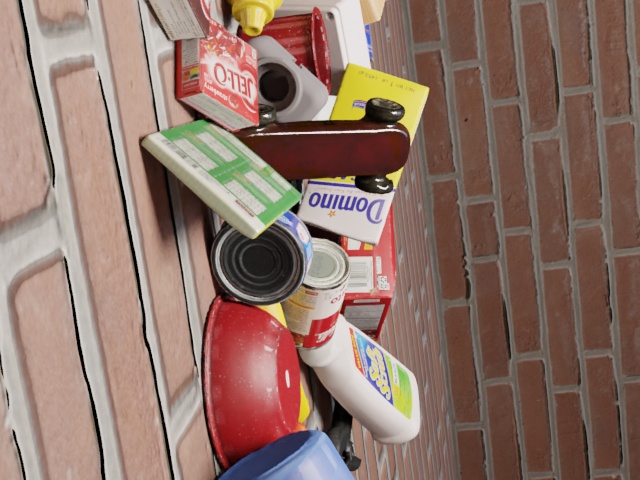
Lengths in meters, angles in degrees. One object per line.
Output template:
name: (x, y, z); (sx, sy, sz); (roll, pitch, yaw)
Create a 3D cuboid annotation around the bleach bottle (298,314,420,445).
bleach bottle: (0.039, 0.159, 1.280); (0.250, 0.068, 0.102); (43, 39, -49)

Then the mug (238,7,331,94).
mug: (-0.037, -0.179, 1.099); (0.093, 0.081, 0.117); (65, 22, -61)

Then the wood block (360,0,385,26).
wood block: (-0.006, -0.342, 1.210); (0.090, 0.091, 0.206); (-76, 145, -58)

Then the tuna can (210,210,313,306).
tuna can: (-0.050, 0.013, 0.917); (0.033, 0.086, 0.086); (-68, 150, -66)

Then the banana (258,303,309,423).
banana: (-0.041, 0.124, 1.055); (0.069, 0.037, 0.198); (-106, -178, -50)

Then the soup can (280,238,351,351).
soup can: (-0.010, 0.055, 1.076); (0.102, 0.068, 0.068); (103, -7, -47)

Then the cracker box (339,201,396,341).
cracker box: (0.052, 0.028, 1.381); (0.214, 0.072, 0.164); (95, -6, -70)

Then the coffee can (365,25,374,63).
coffee can: (0.011, -0.291, 1.355); (0.102, 0.103, 0.140); (-17, 102, -79)

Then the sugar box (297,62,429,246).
sugar box: (0.045, -0.090, 1.134); (0.048, 0.093, 0.176); (48, 60, -86)

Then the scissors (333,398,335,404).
scissors: (0.007, 0.125, 1.357); (0.202, 0.016, 0.096); (74, 15, -46)

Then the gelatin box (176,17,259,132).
gelatin box: (-0.085, -0.140, 0.901); (0.089, 0.030, 0.073); (26, 57, -57)

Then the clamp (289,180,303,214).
clamp: (-0.044, -0.049, 1.115); (0.210, 0.036, 0.164); (-47, 137, -77)

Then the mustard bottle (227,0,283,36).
mustard bottle: (-0.065, -0.286, 1.069); (0.096, 0.058, 0.191); (71, 17, -61)

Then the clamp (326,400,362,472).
clamp: (0.024, 0.250, 1.316); (0.171, 0.039, 0.120); (-35, 117, -78)

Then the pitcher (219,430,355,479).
pitcher: (0.003, 0.284, 0.847); (0.149, 0.145, 0.243); (-33, 95, -49)

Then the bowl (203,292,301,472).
bowl: (-0.053, 0.124, 0.930); (0.162, 0.055, 0.162); (-6, 90, -79)

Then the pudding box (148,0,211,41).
pudding box: (-0.114, -0.222, 0.825); (0.113, 0.039, 0.090); (61, 26, -65)

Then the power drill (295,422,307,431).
power drill: (-0.022, 0.291, 1.011); (0.187, 0.057, 0.184); (-87, 163, -50)

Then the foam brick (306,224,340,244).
foam brick: (-0.008, 0.001, 1.181); (0.053, 0.051, 0.078); (112, -6, -47)
